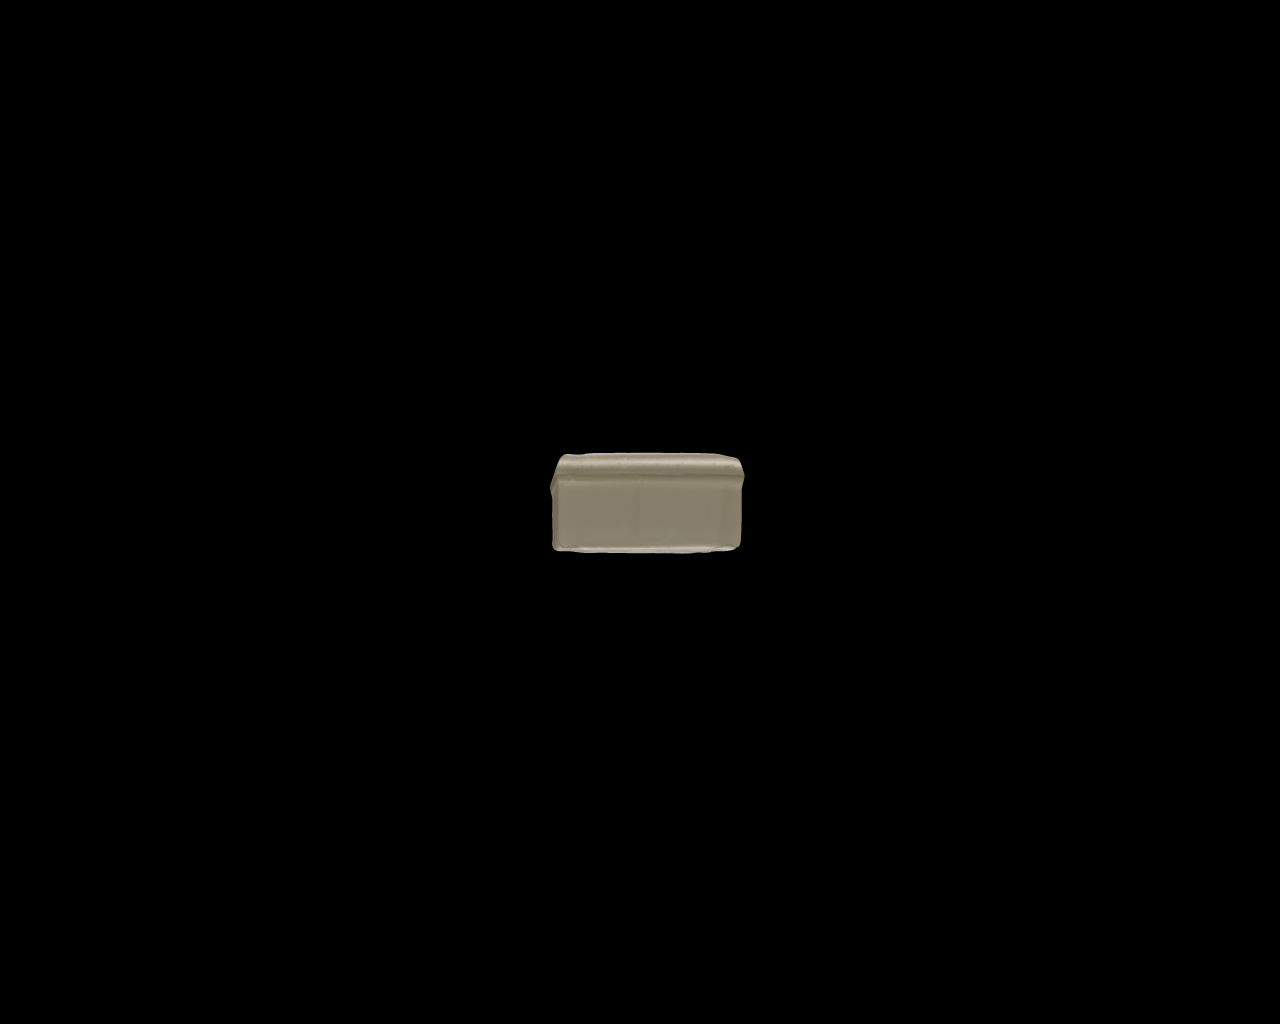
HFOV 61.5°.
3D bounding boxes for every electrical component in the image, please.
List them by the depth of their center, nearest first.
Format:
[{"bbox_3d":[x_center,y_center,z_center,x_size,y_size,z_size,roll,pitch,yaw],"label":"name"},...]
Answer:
[{"bbox_3d":[0.001,-0.003,0.650,0.109,0.056,0.108,0,-3,-7],"label":"electrical component"}]
